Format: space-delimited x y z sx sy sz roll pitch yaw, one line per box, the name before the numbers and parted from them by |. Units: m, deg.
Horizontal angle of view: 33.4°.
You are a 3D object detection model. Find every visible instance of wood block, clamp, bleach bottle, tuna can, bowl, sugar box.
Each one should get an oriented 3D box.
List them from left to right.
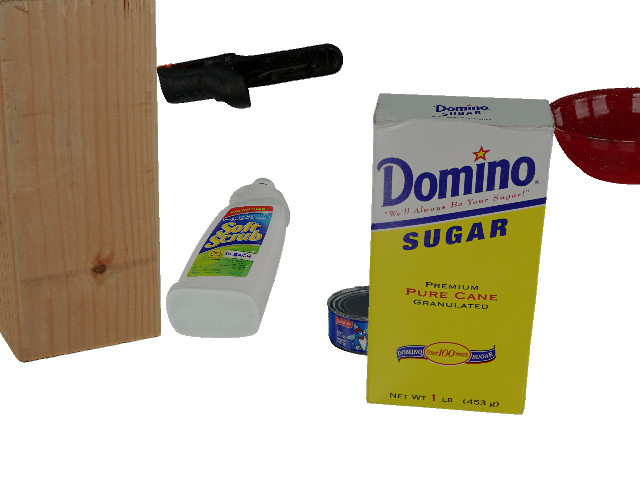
wood block | -0.151 -0.046 0.626 0.090 0.206 0.090 -9 25 -27
bleach bottle | -0.094 0.006 1.202 0.102 0.068 0.250 1 35 8
clamp | -0.067 -0.137 0.878 0.120 0.039 0.172 -18 20 -35
tuna can | 0.048 0.065 0.876 0.086 0.034 0.086 -1 15 0
sugar box | 0.073 0.010 0.586 0.093 0.176 0.048 3 29 7
bowl | 0.285 -0.093 0.976 0.162 0.055 0.162 -4 24 2
